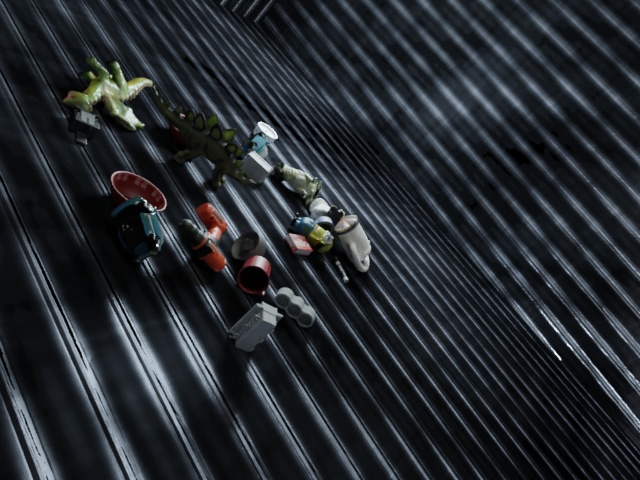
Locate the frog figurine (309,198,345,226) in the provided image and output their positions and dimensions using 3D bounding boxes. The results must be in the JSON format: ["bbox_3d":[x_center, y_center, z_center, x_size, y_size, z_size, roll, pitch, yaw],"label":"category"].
[{"bbox_3d":[0.006,-0.108,2.136,0.160,0.121,0.138,16,14,37],"label":"frog figurine"}]

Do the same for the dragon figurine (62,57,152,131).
[{"bbox_3d":[-0.658,-0.459,1.691,0.412,0.121,0.244,-13,76,-60],"label":"dragon figurine"}]

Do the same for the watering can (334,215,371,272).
[{"bbox_3d":[0.147,-0.001,2.114,0.222,0.103,0.353,64,16,-15],"label":"watering can"}]
